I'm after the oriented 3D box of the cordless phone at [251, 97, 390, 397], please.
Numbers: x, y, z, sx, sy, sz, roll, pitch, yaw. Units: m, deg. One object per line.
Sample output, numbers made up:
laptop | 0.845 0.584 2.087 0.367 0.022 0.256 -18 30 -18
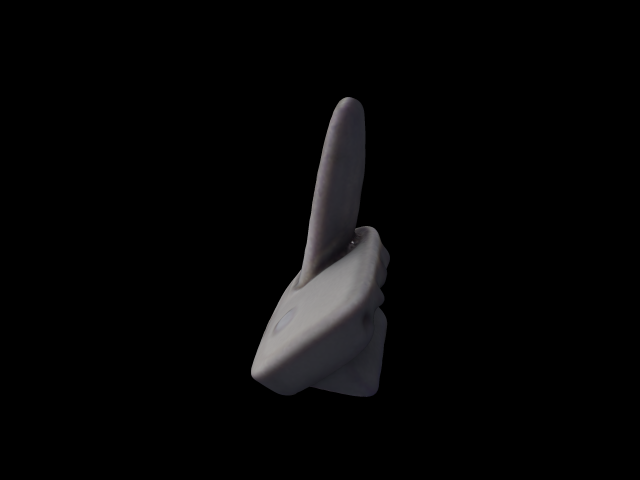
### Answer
cordless phone | 0.004 0.001 0.400 0.094 0.185 0.147 2 24 5
